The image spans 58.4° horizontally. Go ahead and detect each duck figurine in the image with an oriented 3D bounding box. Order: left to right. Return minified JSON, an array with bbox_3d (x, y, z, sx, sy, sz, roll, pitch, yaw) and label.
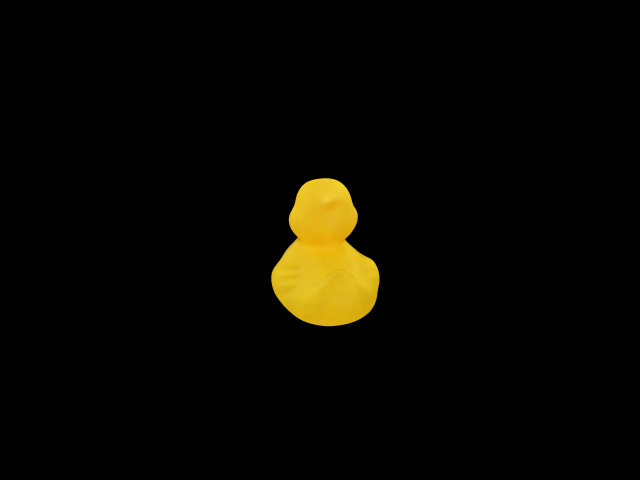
[{"bbox_3d":[0.004,0.001,0.400,0.077,0.086,0.104,-5,28,-10],"label":"duck figurine"}]
